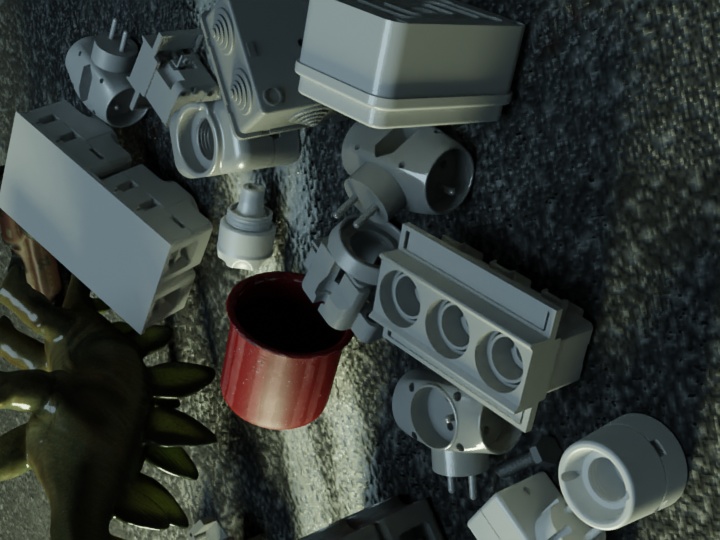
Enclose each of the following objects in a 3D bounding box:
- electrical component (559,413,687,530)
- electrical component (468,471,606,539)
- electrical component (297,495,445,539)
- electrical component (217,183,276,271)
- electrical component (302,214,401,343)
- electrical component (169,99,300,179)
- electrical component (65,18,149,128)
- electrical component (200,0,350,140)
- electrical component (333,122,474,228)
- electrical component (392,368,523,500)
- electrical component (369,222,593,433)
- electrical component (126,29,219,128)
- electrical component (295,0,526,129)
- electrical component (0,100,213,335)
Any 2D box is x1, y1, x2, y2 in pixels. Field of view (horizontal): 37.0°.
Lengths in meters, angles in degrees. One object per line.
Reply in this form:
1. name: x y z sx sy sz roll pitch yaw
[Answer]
1. electrical component: 0.143 0.111 0.591 0.055 0.047 0.055 17 113 46
2. electrical component: 0.119 0.158 0.632 0.083 0.047 0.075 55 135 24
3. electrical component: -0.022 0.209 0.729 0.089 0.150 0.061 -35 75 48
4. electrical component: -0.085 -0.034 0.817 0.043 0.043 0.062 33 122 39
5. electrical component: 0.000 0.000 0.718 0.078 0.058 0.057 53 138 25
6. electrical component: -0.098 -0.099 0.801 0.095 0.059 0.053 -1 100 49
7. electrical component: -0.213 -0.177 0.925 0.077 0.043 0.079 49 133 28
8. electrical component: -0.046 -0.140 0.701 0.048 0.100 0.099 -24 82 62
9. electrical component: 0.017 -0.055 0.669 0.077 0.079 0.043 27 153 42
10. electrical component: 0.063 0.106 0.683 0.077 0.044 0.079 5 102 49
11. electrical component: 0.071 0.029 0.638 0.121 0.063 0.078 32 124 40
12. electrical component: -0.148 -0.150 0.859 0.063 0.042 0.081 53 136 20
13. electrical component: 0.029 -0.120 0.608 0.078 0.113 0.057 32 120 40
14. electrical component: -0.219 -0.049 0.925 0.186 0.060 0.105 39 130 16
